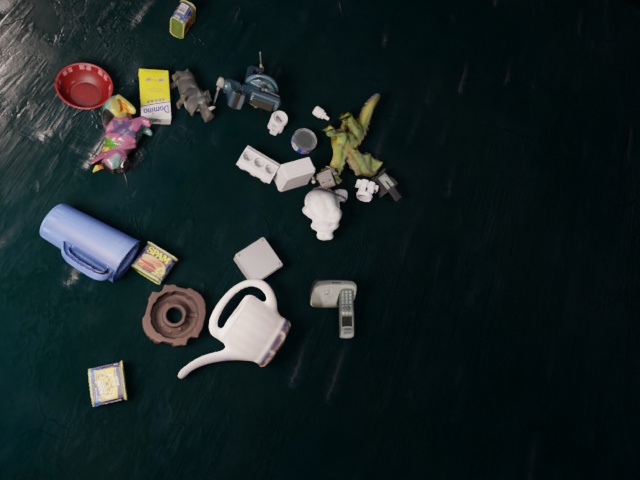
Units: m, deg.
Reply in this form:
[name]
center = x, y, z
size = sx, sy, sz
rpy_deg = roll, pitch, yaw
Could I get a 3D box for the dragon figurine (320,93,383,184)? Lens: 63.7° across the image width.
[dragon figurine]
center = 0.135, -0.338, 1.836
size = 0.415, 0.122, 0.240
rpy_deg = -38, 105, -25

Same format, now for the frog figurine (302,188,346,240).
[frog figurine]
center = 0.005, -0.084, 1.676
size = 0.138, 0.121, 0.161
rpy_deg = 12, 75, 20

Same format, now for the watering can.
[watering can]
center = -0.225, 0.284, 1.471
size = 0.224, 0.103, 0.352
rpy_deg = 35, 71, -6
